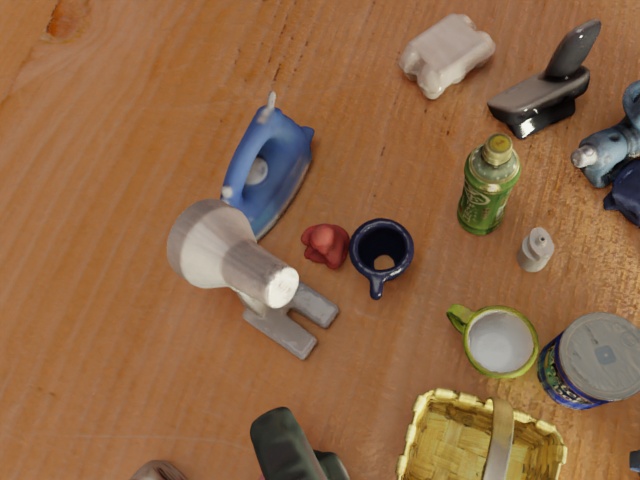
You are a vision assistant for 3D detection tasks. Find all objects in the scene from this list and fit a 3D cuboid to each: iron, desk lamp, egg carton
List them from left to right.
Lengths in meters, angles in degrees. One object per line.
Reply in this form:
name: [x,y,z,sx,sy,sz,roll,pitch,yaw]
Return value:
iron: [-0.107,-0.101,0.894,0.118,0.141,0.258,20,74,16]
desk lamp: [-0.088,0.053,0.794,0.202,0.214,0.118,31,77,18]
egg carton: [0.212,-0.312,0.965,0.150,0.069,0.107,-37,68,-6]

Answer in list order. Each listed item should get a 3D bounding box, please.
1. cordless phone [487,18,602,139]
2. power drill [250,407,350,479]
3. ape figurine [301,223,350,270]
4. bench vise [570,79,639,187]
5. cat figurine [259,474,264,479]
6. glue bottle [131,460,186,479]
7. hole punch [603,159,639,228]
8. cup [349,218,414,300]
cordless phone: [0.337,-0.250,0.860,0.147,0.185,0.094,-30,68,-3]
power drill: [-0.002,0.314,0.684,0.075,0.209,0.229,-32,68,-4]
ape figurine: [0.008,0.003,0.864,0.076,0.092,0.077,-28,68,-2]
bench vise: [0.459,-0.163,0.789,0.207,0.220,0.121,-45,69,-9]
cat figurine: [-0.110,0.352,0.735,0.128,0.118,0.067,-30,68,-3]
glue bottle: [-0.218,0.318,0.734,0.078,0.173,0.037,33,78,19]
hole punch: [0.482,-0.076,0.822,0.109,0.091,0.101,-43,69,-8]
cup: [0.090,0.038,0.836,0.091,0.095,0.118,4,70,10]
